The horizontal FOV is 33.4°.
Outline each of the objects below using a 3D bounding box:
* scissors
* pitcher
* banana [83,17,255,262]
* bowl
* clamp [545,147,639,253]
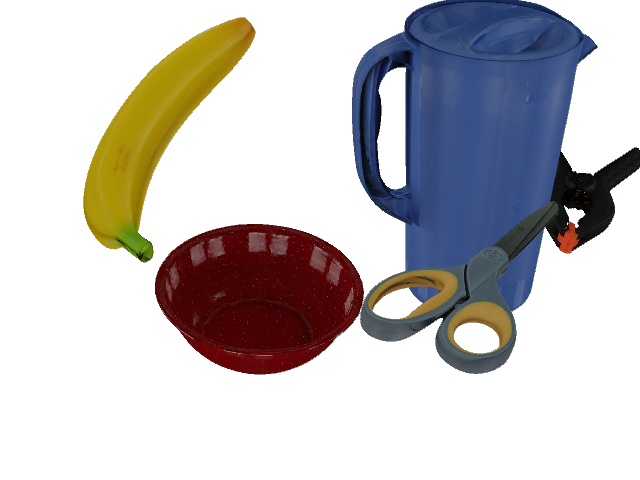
[{"bbox_3d":[0.113,0.026,0.646,0.201,0.016,0.096,-21,43,-35],"label":"scissors"},{"bbox_3d":[0.117,-0.061,0.850,0.149,0.243,0.144,18,35,25],"label":"pitcher"},{"bbox_3d":[-0.098,-0.064,0.650,0.070,0.197,0.037,7,-35,17],"label":"banana"},{"bbox_3d":[-0.048,0.054,0.840,0.162,0.055,0.162,3,36,-2],"label":"bowl"},{"bbox_3d":[0.259,-0.059,1.109,0.120,0.039,0.171,17,45,19],"label":"clamp"}]
